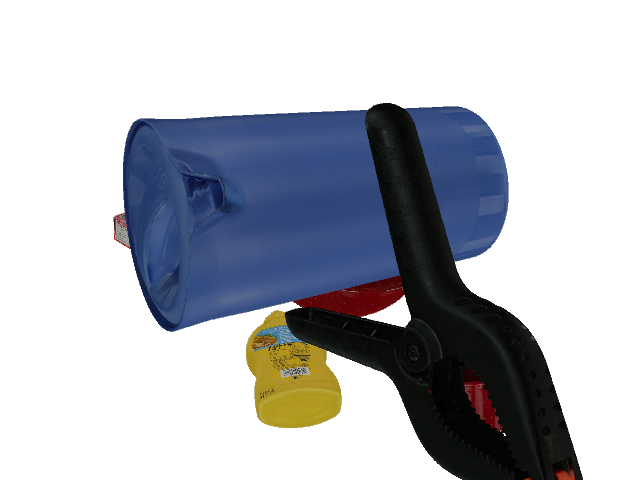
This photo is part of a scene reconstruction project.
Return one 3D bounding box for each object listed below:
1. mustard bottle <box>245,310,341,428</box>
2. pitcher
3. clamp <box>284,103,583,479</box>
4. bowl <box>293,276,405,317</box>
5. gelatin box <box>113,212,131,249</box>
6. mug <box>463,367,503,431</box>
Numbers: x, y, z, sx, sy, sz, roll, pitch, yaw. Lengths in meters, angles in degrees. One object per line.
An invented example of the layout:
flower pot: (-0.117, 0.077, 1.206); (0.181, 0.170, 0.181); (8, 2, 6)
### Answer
mustard bottle: (-0.039, 0.141, 1.259); (0.096, 0.058, 0.192); (-7, 30, -8)
pitcher: (-0.006, -0.023, 0.717); (0.242, 0.145, 0.149); (-9, 36, -24)
clamp: (0.059, 0.042, 0.536); (0.036, 0.165, 0.210); (-12, 42, -34)
bowl: (0.015, 0.020, 0.925); (0.162, 0.055, 0.162); (7, 30, -4)
gelatin box: (-0.149, -0.007, 1.055); (0.089, 0.030, 0.073); (28, 34, 31)
mug: (0.151, 0.139, 1.071); (0.093, 0.081, 0.117); (8, 35, 22)
